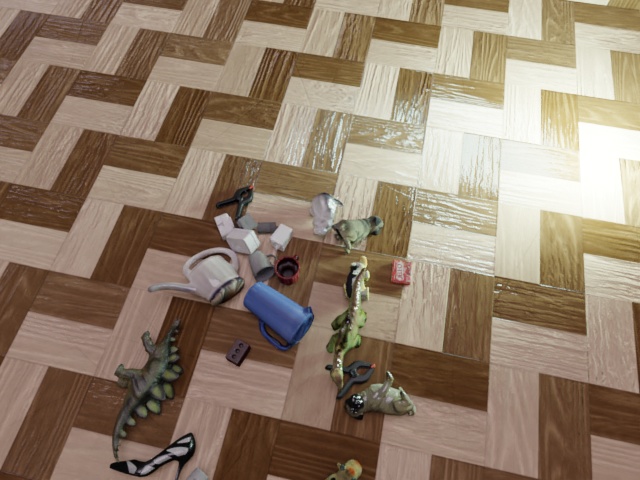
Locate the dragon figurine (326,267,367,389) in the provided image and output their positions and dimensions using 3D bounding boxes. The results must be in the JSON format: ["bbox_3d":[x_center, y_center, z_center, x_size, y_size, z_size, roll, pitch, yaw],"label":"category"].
[{"bbox_3d":[0.099,0.282,1.721,0.122,0.241,0.413,12,82,3],"label":"dragon figurine"}]

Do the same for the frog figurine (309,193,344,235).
[{"bbox_3d":[0.006,-0.102,2.028,0.138,0.120,0.161,18,68,47],"label":"frog figurine"}]

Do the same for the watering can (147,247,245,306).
[{"bbox_3d":[-0.425,0.153,1.876,0.227,0.101,0.353,41,53,21],"label":"watering can"}]
